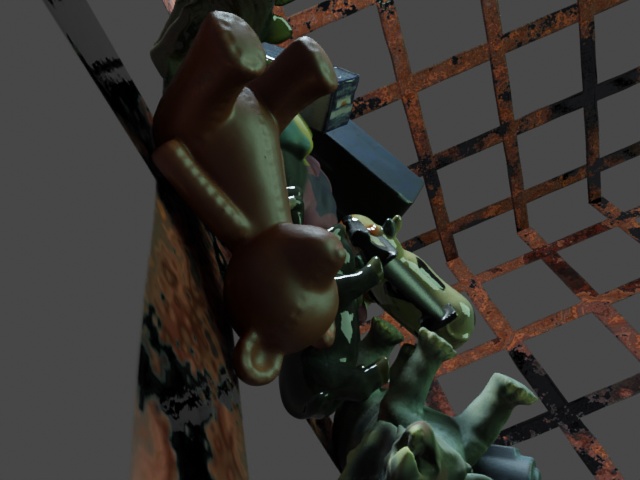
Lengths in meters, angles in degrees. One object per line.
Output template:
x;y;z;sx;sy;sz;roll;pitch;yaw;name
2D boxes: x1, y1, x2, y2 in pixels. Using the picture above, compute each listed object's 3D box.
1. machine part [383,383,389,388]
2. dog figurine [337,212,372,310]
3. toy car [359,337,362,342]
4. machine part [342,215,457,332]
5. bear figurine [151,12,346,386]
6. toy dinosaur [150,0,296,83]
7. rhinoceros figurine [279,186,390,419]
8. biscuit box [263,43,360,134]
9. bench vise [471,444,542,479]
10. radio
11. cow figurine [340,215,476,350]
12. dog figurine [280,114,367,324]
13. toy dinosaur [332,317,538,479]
0.121;0.341;0.846;0.201;0.087;0.201;-10;76;-87;machine part
-0.003;-0.001;0.722;0.190;0.121;0.172;30;29;-14;dog figurine
0.038;0.161;0.946;0.089;0.053;0.202;105;-27;-42;toy car
0.073;0.034;0.511;0.138;0.039;0.084;46;0;-15;machine part
-0.030;-0.021;0.347;0.120;0.132;0.196;-9;68;-54;bear figurine
-0.102;-0.293;0.426;0.105;0.199;0.470;-116;-177;-48;toy dinosaur
-0.008;0.048;0.444;0.073;0.112;0.190;123;-41;-67;rhinoceros figurine
-0.059;-0.186;0.611;0.063;0.203;0.059;-35;146;-51;biscuit box
0.132;0.316;0.614;0.128;0.224;0.240;55;41;-61;bench vise
0.025;-0.109;0.710;0.230;0.073;0.131;42;26;5;radio
0.092;0.048;0.609;0.195;0.085;0.127;43;-10;5;cow figurine
-0.028;-0.010;0.536;0.191;0.108;0.219;66;4;-60;dog figurine
0.068;0.185;0.526;0.131;0.192;0.405;35;-12;-5;toy dinosaur
